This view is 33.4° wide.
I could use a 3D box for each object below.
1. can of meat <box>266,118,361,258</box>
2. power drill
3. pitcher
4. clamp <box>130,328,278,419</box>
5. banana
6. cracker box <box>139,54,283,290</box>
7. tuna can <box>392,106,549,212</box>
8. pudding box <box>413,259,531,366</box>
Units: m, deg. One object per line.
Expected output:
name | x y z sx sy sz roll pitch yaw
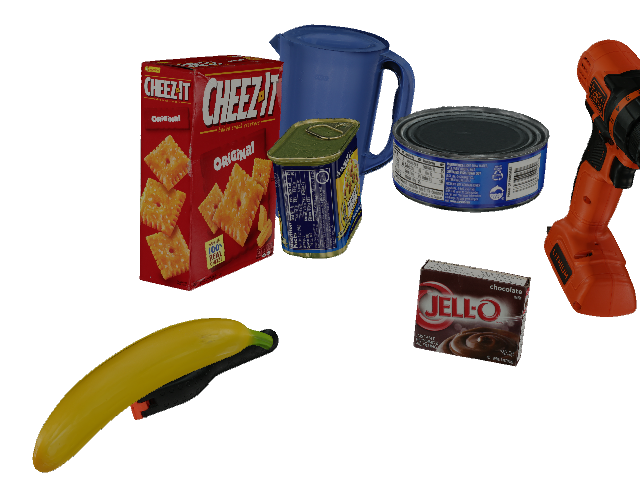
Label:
can of meat | -0.001 -0.043 0.847 0.057 0.084 0.102 1 23 15
power drill | 0.227 -0.036 0.809 0.057 0.188 0.184 2 34 -6
pitcher | 0.015 -0.135 1.314 0.144 0.243 0.149 -5 25 -23
clamp | -0.125 0.132 1.114 0.120 0.039 0.171 -11 19 36
banana | -0.129 0.104 0.767 0.198 0.069 0.037 -27 38 -2
cracker box | -0.106 -0.073 1.070 0.072 0.214 0.163 11 16 26
tuna can | 0.083 -0.046 0.594 0.086 0.034 0.086 0 24 0
pudding box | 0.157 0.074 1.109 0.113 0.090 0.039 9 21 15
